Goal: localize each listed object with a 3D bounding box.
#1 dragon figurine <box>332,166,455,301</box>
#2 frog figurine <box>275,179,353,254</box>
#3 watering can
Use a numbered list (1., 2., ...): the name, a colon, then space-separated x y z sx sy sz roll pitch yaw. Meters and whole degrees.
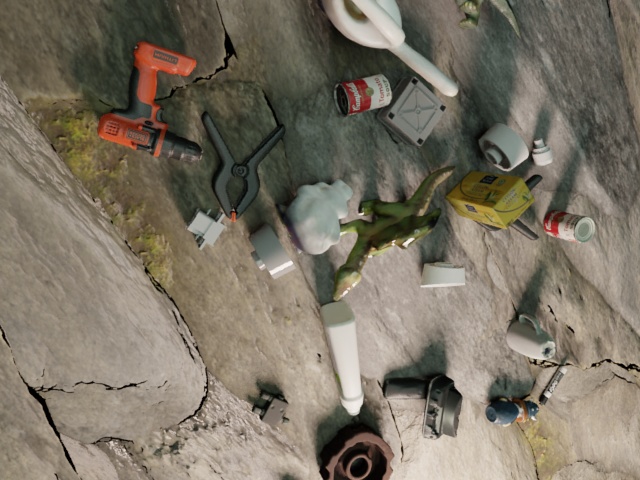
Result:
1. dragon figurine: 0.169 -0.031 1.039 0.412 0.244 0.121 -40 107 -8
2. frog figurine: 0.003 -0.052 1.036 0.159 0.122 0.138 -29 88 -2
3. watering can: 0.107 -0.399 0.964 0.344 0.229 0.103 37 106 -23
